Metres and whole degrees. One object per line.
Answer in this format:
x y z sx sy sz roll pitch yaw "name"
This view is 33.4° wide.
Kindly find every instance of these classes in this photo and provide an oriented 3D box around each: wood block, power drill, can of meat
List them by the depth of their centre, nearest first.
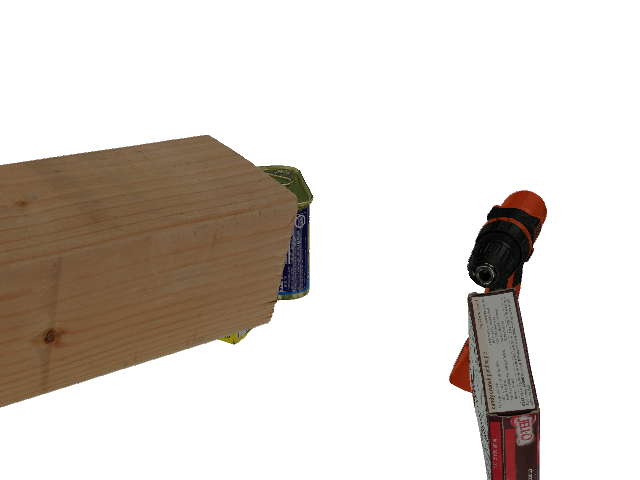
-0.122 0.012 0.576 0.205 0.091 0.090 -14 39 -43 "wood block"
-0.040 -0.007 0.882 0.057 0.084 0.102 -4 22 -9 "can of meat"
0.176 0.058 1.067 0.057 0.188 0.184 18 28 18 "power drill"

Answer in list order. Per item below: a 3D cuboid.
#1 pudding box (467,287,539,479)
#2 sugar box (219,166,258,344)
0.127 0.103 0.740 0.039 0.090 0.113 -7 43 3 "pudding box"
-0.090 0.015 1.140 0.048 0.176 0.093 13 37 24 "sugar box"
